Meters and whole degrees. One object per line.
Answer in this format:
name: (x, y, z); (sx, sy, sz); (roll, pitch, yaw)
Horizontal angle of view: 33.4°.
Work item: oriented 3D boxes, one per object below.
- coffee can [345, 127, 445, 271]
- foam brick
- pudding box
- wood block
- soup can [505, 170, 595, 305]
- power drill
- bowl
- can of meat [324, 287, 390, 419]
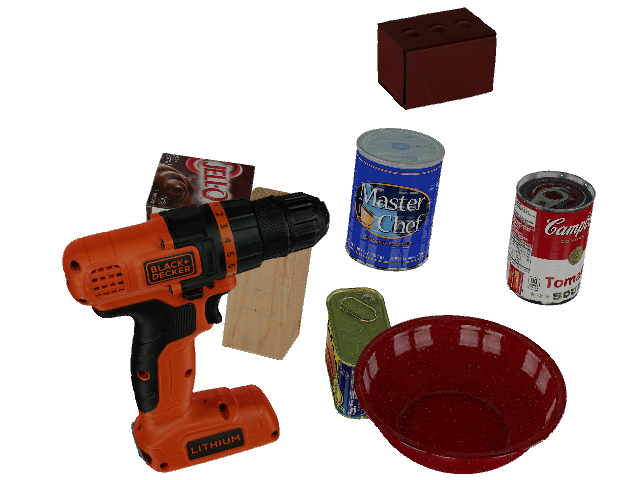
coffee can: (0.087, -0.049, 1.264); (0.103, 0.140, 0.103); (4, 28, -3)
foam brick: (0.089, -0.140, 0.817); (0.078, 0.051, 0.053); (-14, 37, -16)
pudding box: (-0.109, -0.037, 0.982); (0.090, 0.039, 0.113); (7, 31, -3)
wood block: (-0.069, 0.043, 1.448); (0.090, 0.206, 0.090); (13, 22, 10)
soup can: (0.204, -0.002, 0.953); (0.068, 0.102, 0.068); (0, 33, 0)
power drill: (-0.076, 0.062, 0.753); (0.184, 0.188, 0.057); (-13, 26, -14)
bowl: (0.105, 0.128, 0.826); (0.162, 0.055, 0.162); (0, 35, 0)
can of meat: (0.036, 0.111, 1.038); (0.057, 0.084, 0.102); (-4, 42, -7)
